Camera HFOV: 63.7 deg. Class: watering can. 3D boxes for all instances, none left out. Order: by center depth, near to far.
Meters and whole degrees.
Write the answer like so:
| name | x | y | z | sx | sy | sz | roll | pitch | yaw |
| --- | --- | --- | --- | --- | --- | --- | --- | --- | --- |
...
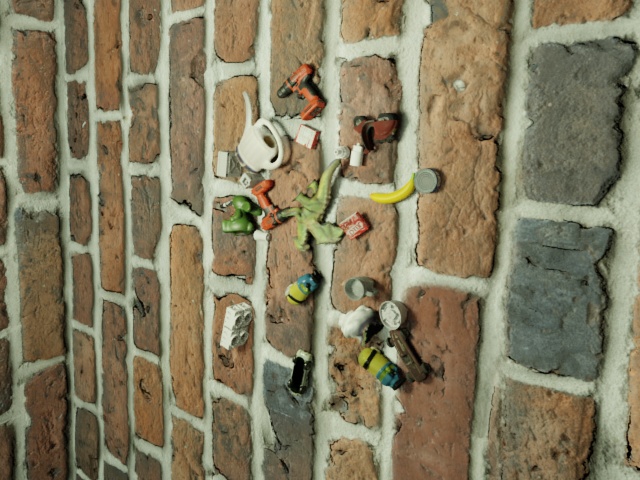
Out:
| name | x | y | z | sx | sy | sz | roll | pitch | yaw |
| --- | --- | --- | --- | --- | --- | --- | --- | --- | --- |
| watering can | -0.269 | -0.420 | 2.113 | 0.221 | 0.104 | 0.351 | -42 | 71 | 33 |

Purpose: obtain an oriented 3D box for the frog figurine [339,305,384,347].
| name | x | y | z | sx | sy | sz | roll | pitch | yaw |
| --- | --- | --- | --- | --- | --- | --- | --- | --- | --- |
| frog figurine | 0.131 | 0.296 | 1.878 | 0.161 | 0.120 | 0.138 | 28 | 79 | 41 |

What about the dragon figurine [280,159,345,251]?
| name | x | y | z | sx | sy | sz | roll | pitch | yaw |
| --- | --- | --- | --- | --- | --- | --- | --- | --- | --- |
| dragon figurine | 0.006 | -0.099 | 1.962 | 0.243 | 0.124 | 0.403 | 50 | 124 | 2 |
